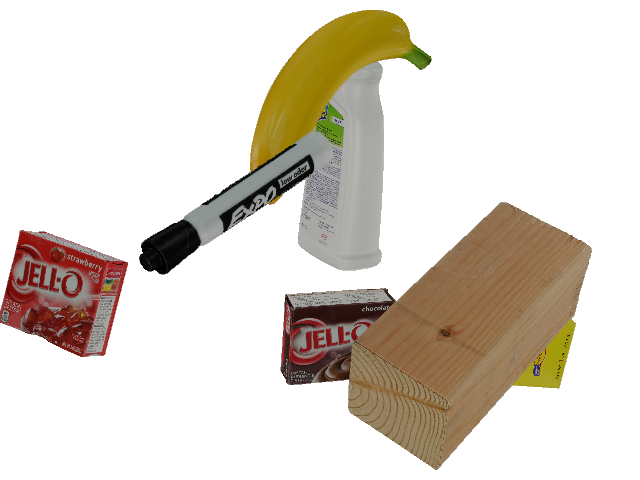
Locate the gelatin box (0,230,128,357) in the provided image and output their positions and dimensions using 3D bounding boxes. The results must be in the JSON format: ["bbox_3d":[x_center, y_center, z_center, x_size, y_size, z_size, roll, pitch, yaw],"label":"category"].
[{"bbox_3d":[-0.193,0.038,0.793,0.089,0.073,0.030,18,6,27],"label":"gelatin box"}]

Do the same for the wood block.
[{"bbox_3d":[0.121,0.070,0.860,0.091,0.090,0.205,31,52,27],"label":"wood block"}]

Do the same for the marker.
[{"bbox_3d":[-0.040,-0.019,0.525,0.120,0.020,0.020,-36,22,-33],"label":"marker"}]

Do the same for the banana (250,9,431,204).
[{"bbox_3d":[0.008,-0.103,0.709,0.197,0.069,0.037,-43,11,-34],"label":"banana"}]

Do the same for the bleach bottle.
[{"bbox_3d":[0.032,-0.101,1.156,0.067,0.251,0.103,-9,25,-36],"label":"bleach bottle"}]

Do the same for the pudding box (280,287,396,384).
[{"bbox_3d":[0.018,0.098,1.101,0.113,0.090,0.039,-4,27,-17],"label":"pudding box"}]

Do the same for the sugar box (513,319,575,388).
[{"bbox_3d":[0.217,0.128,1.307,0.176,0.093,0.048,4,17,-18],"label":"sugar box"}]
